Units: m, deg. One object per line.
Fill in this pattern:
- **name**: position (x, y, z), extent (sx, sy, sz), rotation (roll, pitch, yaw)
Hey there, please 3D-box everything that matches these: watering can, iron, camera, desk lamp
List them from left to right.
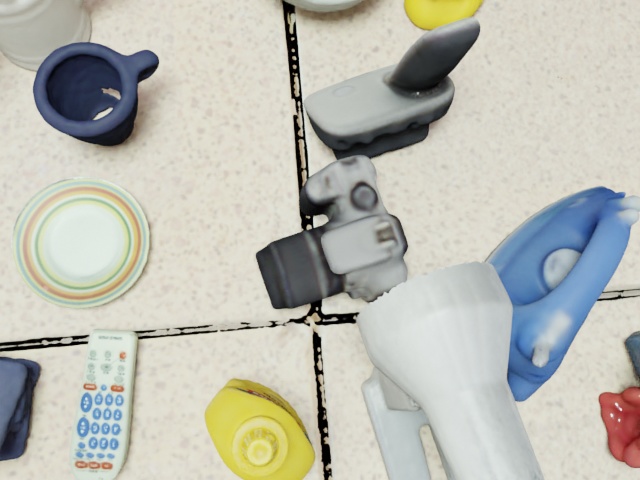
- **watering can**: position (-0.281, -0.249, 0.523), extent (0.173, 0.194, 0.101), rotation (-41, 86, -11)
- **camera**: position (0.005, 0.002, 0.555), extent (0.137, 0.100, 0.143), rotation (-18, 82, -9)
- **desk lamp**: position (0.106, 0.132, 0.484), extent (0.118, 0.213, 0.203), rotation (-16, 82, -8)
- **iron**: position (0.242, 0.027, 0.553), extent (0.118, 0.141, 0.258), rotation (38, 78, 2)

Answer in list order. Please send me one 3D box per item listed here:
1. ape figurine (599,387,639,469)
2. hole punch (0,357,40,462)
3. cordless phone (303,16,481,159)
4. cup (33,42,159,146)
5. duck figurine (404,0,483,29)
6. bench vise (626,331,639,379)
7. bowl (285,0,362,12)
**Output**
- **ape figurine**: position (0.323, 0.188, 0.558), extent (0.076, 0.092, 0.078), rotation (34, 78, 1)
- **hole punch**: position (-0.318, 0.146, 0.501), extent (0.108, 0.091, 0.101), rotation (6, 79, -4)
- **cordless phone**: position (0.065, -0.151, 0.545), extent (0.148, 0.185, 0.094), rotation (-24, 83, -9)
- **cup**: position (-0.206, -0.138, 0.561), extent (0.118, 0.095, 0.091), rotation (-33, 84, -10)
- **duck figurine**: position (0.148, -0.289, 0.629), extent (0.104, 0.086, 0.077), rotation (-30, 84, -10)
- **bench vise**: position (0.412, 0.103, 0.517), extent (0.207, 0.219, 0.121), rotation (-37, 85, -11)
- **bowl**: position (0.001, -0.314, 0.624), extent (0.167, 0.074, 0.167), rotation (1, 80, -6)
